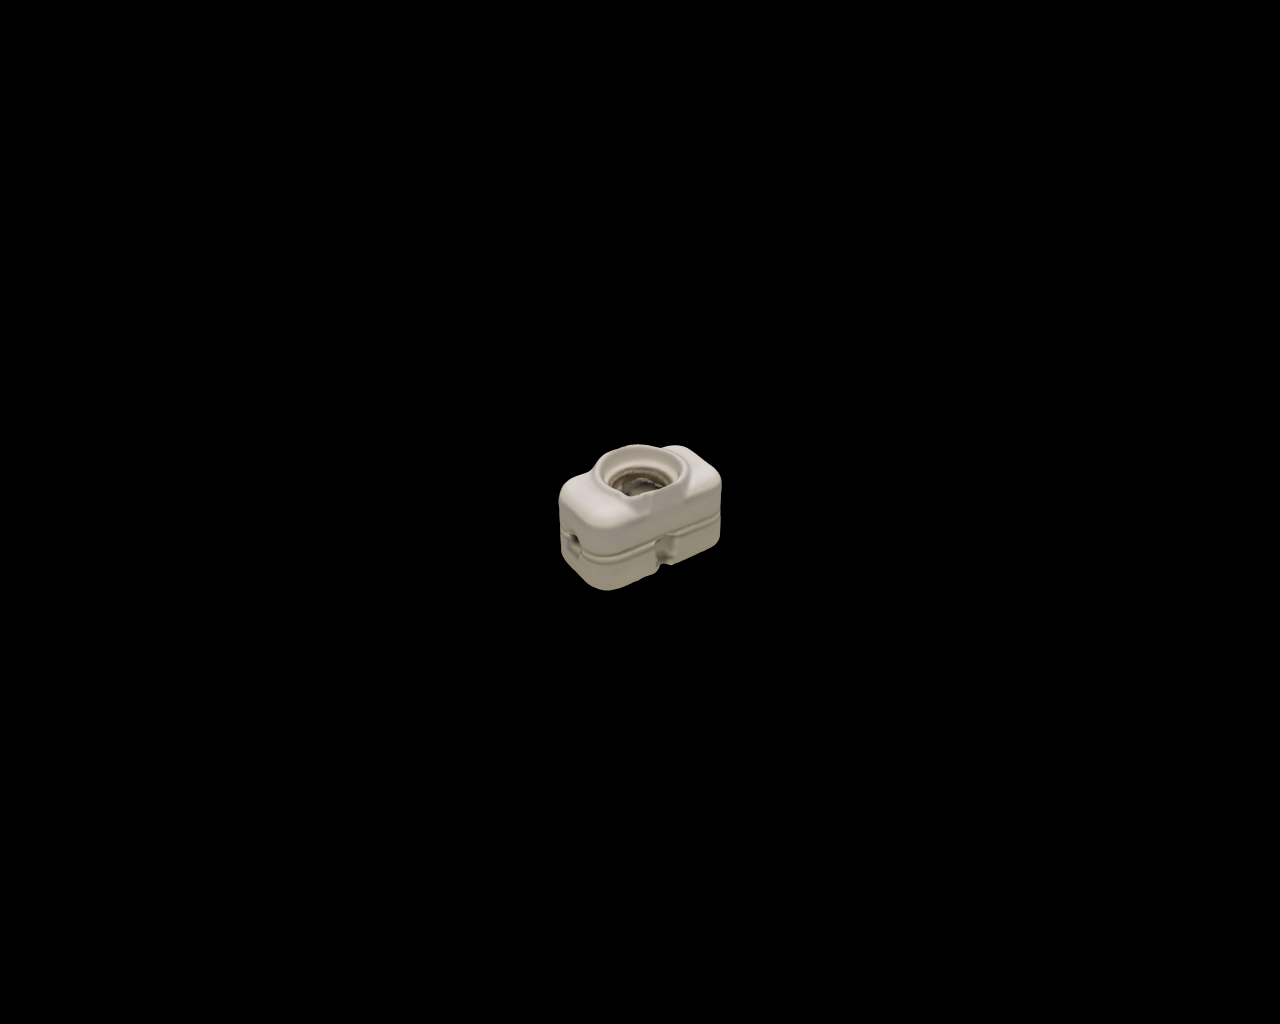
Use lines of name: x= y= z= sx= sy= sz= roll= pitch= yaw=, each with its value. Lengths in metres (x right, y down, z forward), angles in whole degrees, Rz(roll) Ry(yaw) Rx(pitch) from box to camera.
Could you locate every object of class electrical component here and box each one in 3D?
electrical component: x=0.001 y=-0.003 z=0.650 sx=0.095 sy=0.059 sz=0.054 roll=-21 pitch=41 yaw=-26
